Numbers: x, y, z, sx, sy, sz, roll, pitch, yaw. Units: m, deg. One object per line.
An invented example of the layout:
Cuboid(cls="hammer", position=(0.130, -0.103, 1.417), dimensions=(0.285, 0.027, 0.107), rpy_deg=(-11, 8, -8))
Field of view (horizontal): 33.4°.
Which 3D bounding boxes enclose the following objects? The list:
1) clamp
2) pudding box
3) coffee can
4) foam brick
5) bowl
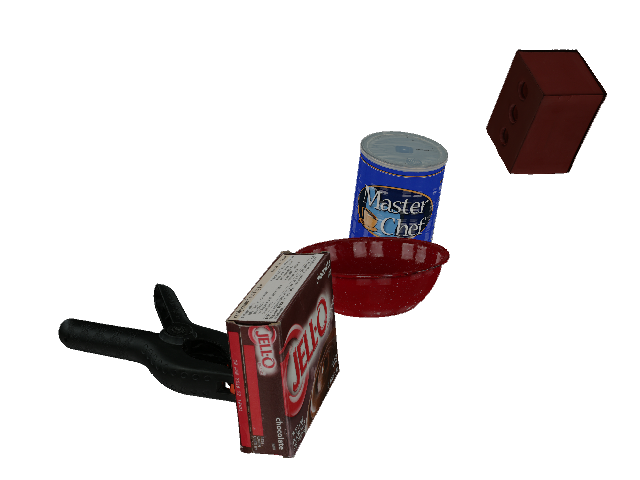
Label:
Cuboid(cls="clamp", position=(-0.118, 0.084, 0.890), dimensions=(0.172, 0.039, 0.120), rpy_deg=(21, 34, 24))
Cuboid(cls="pudding box", position=(-0.021, 0.067, 0.665), dimensions=(0.039, 0.090, 0.113), rpy_deg=(2, 22, 14))
Cuboid(cls="coffee can", position=(0.090, -0.046, 1.270), dimensions=(0.102, 0.140, 0.103), rpy_deg=(5, 28, -3))
Cuboid(cls="foam brick", position=(0.162, -0.093, 0.773), dimensions=(0.051, 0.053, 0.078), rpy_deg=(-5, -42, -18))
Cuboid(cls="bowl", position=(0.052, 0.040, 1.095), dimensions=(0.162, 0.055, 0.162), rpy_deg=(-2, 13, 0))
